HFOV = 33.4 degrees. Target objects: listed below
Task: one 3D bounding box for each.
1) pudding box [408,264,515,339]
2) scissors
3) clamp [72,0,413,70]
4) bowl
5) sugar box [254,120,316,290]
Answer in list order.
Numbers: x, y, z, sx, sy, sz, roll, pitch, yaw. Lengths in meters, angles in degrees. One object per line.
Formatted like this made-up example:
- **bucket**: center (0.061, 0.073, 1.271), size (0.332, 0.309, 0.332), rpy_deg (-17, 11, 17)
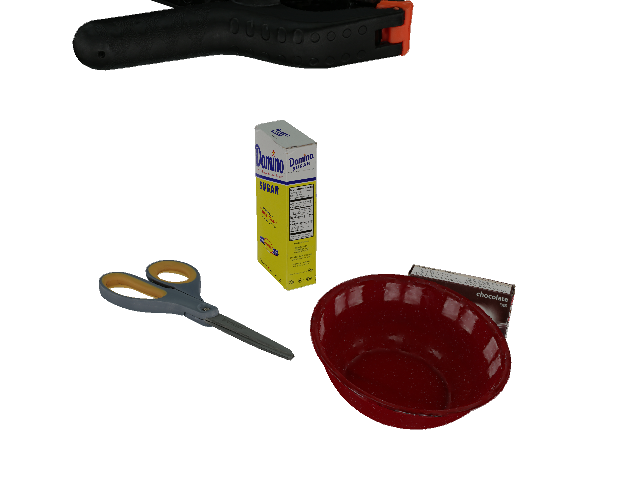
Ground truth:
- **pudding box**: center (0.142, 0.081, 1.124), size (0.113, 0.090, 0.039), rpy_deg (10, 22, 10)
- **scissors**: center (-0.093, 0.053, 0.901), size (0.202, 0.016, 0.096), rpy_deg (14, 26, 22)
- **clamp**: center (-0.041, -0.113, 0.557), size (0.171, 0.039, 0.120), rpy_deg (8, 40, 13)
- **bowl**: center (0.067, 0.098, 0.852), size (0.162, 0.055, 0.162), rpy_deg (8, 36, -6)
- **sugar box**: center (-0.041, -0.041, 1.232), size (0.048, 0.176, 0.093), rpy_deg (-14, 27, -22)
